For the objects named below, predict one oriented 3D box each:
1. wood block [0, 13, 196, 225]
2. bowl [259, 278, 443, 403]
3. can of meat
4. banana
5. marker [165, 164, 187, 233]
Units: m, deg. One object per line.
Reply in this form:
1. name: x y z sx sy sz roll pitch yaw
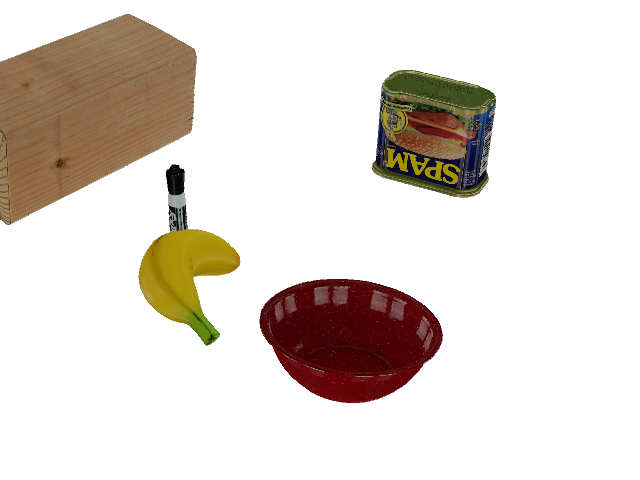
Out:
1. wood block: -0.209 -0.108 0.903 0.090 0.091 0.205 31 43 25
2. bowl: 0.025 0.096 0.949 0.162 0.055 0.162 4 27 -2
3. can of meat: 0.099 -0.094 0.929 0.102 0.084 0.057 17 35 21
4. banana: -0.097 0.024 0.783 0.037 0.069 0.197 -38 11 11
5. marker: -0.145 -0.021 1.084 0.020 0.121 0.020 0 29 0
